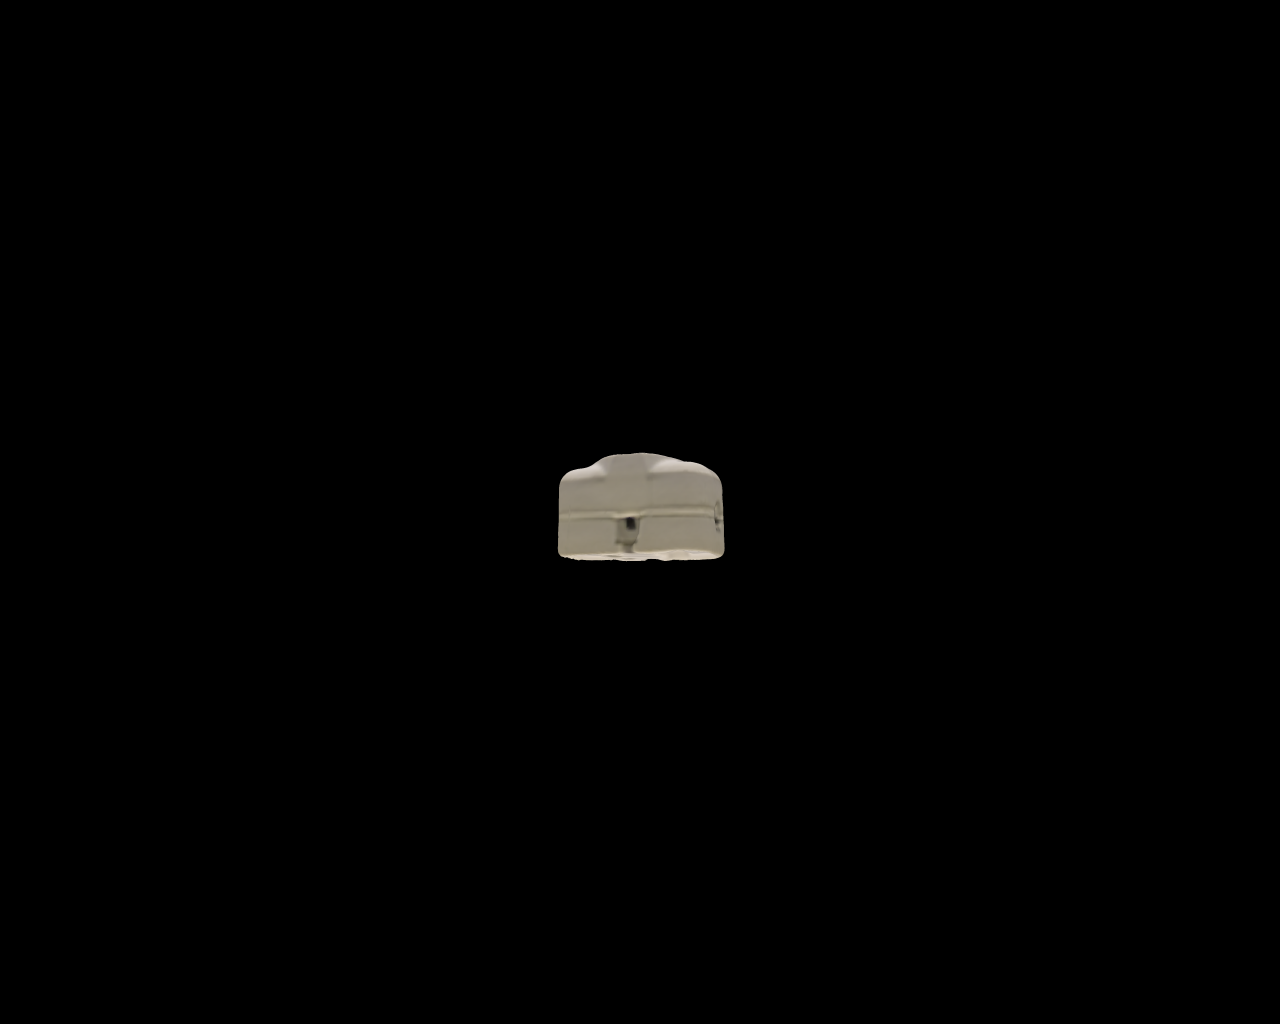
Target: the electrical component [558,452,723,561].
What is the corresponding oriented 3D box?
[{"bbox_3d":[0.001,-0.003,0.650,0.095,0.059,0.053,-2,-7,18],"label":"electrical component"}]
